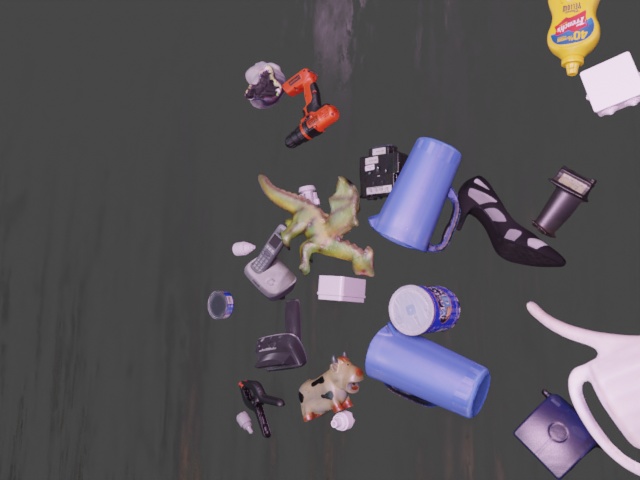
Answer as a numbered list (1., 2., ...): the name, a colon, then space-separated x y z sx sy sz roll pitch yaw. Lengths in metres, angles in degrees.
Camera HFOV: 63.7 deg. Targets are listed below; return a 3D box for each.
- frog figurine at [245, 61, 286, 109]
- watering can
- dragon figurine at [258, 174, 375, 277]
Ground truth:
1. frog figurine: -0.167 -0.468 1.551 0.162 0.122 0.135 -113 41 -65
2. watering can: 0.529 0.223 0.889 0.221 0.103 0.353 -37 63 26
3. dragon figurine: 0.004 -0.067 1.323 0.240 0.122 0.414 -37 74 22
